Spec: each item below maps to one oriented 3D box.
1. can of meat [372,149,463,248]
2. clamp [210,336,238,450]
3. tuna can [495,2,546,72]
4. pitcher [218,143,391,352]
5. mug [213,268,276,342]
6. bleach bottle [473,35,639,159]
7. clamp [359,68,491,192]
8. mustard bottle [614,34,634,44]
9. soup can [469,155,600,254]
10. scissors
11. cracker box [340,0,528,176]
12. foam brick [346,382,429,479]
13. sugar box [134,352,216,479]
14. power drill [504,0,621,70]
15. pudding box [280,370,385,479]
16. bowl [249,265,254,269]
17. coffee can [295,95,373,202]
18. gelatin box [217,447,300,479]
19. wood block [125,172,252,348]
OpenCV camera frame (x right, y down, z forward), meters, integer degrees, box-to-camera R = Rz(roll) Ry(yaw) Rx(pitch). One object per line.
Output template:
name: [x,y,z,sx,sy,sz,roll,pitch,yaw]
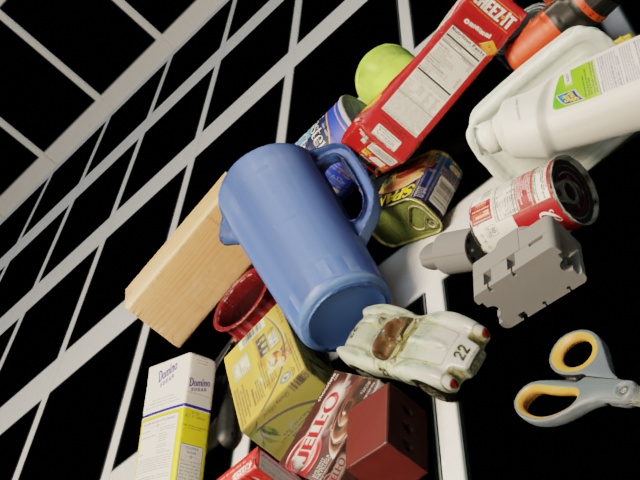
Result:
can of meat: [0.107,-0.047,1.209,0.102,0.057,0.083,-21,32,50]
clamp: [-0.111,0.184,1.266,0.120,0.039,0.171,-8,52,50]
tuna can: [0.250,-0.244,1.291,0.086,0.033,0.086,-40,23,21]
pitcher: [-0.008,0.001,1.180,0.243,0.144,0.149,-122,38,-46]
mug: [-0.068,0.087,1.276,0.093,0.081,0.117,-46,25,7]
bleach bottle: [0.258,-0.133,0.946,0.251,0.068,0.102,-18,33,20]
clamp: [0.132,-0.117,1.301,0.210,0.036,0.164,-35,22,37]
mustard bottle: [0.247,-0.149,1.108,0.192,0.058,0.096,-36,18,29]
soup can: [0.197,-0.028,0.989,0.102,0.068,0.068,-28,30,43]
scissors: [0.227,0.099,0.791,0.202,0.016,0.096,-20,35,50]
cracker box: [0.121,-0.177,1.194,0.213,0.072,0.164,-50,3,-4]
foam brick: [0.059,0.176,0.934,0.051,0.053,0.078,-38,25,26]
sugar box: [-0.168,0.225,1.224,0.094,0.048,0.176,-23,51,46]
power drill: [0.289,-0.271,1.156,0.185,0.057,0.187,-38,7,35]
pudding box: [0.018,0.183,1.016,0.113,0.039,0.090,-56,23,-16]
bowl: [-0.073,0.016,1.444,0.162,0.055,0.162,-41,23,21]
coffee can: [0.018,-0.107,1.401,0.140,0.102,0.102,-42,22,25]
gelatin box: [-0.053,0.242,0.985,0.073,0.089,0.030,-40,23,21]
wood block: [-0.150,0.024,1.370,0.206,0.090,0.090,-49,16,4]
